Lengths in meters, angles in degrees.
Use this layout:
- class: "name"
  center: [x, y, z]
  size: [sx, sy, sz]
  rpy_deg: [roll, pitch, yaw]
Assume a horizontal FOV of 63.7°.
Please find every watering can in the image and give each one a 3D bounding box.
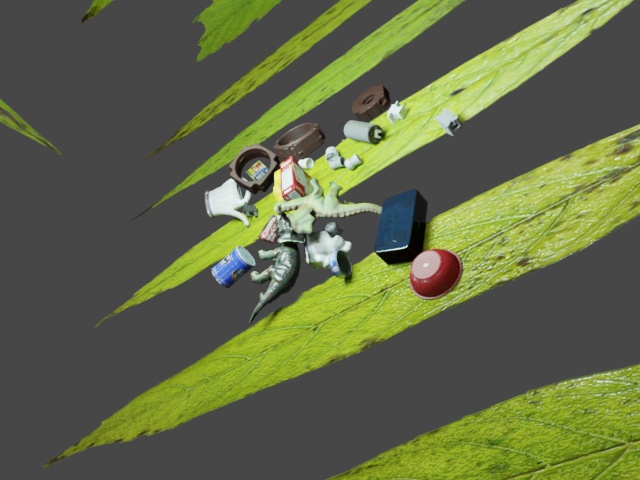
- class: "watering can"
  center: [-0.419, -0.163, 2.358]
  size: [0.224, 0.356, 0.102]
  rpy_deg: [-19, -45, 8]

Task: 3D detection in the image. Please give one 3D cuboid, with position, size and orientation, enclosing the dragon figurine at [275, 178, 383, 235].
- class: "dragon figurine"
  center: [0.005, -0.089, 1.770]
  size: [0.413, 0.119, 0.247]
  rpy_deg: [19, 51, 37]

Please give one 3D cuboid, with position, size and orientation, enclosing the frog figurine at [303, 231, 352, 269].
- class: "frog figurine"
  center: [0.027, 0.029, 1.742]
  size: [0.159, 0.141, 0.119]
  rpy_deg: [-7, -43, -5]
